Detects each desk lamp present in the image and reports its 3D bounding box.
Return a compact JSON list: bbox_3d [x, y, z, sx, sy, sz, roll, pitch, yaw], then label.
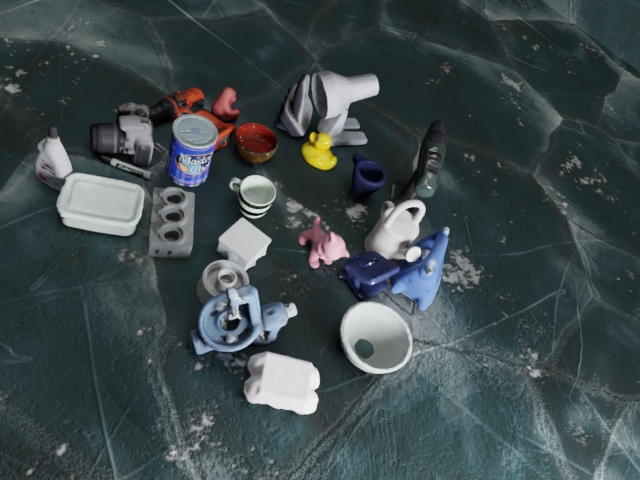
[{"bbox_3d":[0.061,-0.368,1.571,0.204,0.213,0.117,-8,59,-28],"label":"desk lamp"}]

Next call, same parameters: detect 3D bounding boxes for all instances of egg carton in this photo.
[{"bbox_3d":[-0.074,0.281,1.124,0.150,0.069,0.107,16,51,-12],"label":"egg carton"}]

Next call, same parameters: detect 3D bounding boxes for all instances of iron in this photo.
[{"bbox_3d":[0.270,0.041,1.405,0.118,0.141,0.259,31,49,1],"label":"iron"}]

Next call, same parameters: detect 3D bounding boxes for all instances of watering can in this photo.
[{"bbox_3d":[0.193,-0.025,1.386,0.101,0.194,0.172,-25,68,-35],"label":"watering can"}]

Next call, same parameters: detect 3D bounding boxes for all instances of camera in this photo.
[{"bbox_3d":[-0.462,-0.256,1.334,0.137,0.100,0.143,-3,57,-25],"label":"camera"}]

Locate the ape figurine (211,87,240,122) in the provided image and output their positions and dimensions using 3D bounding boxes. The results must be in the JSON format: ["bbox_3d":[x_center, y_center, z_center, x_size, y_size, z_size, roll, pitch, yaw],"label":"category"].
[{"bbox_3d":[-0.246,-0.363,1.514,0.076,0.092,0.077,-7,58,-27],"label":"ape figurine"}]

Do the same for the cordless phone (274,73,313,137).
[{"bbox_3d":[-0.049,-0.389,1.557,0.094,0.185,0.147,19,50,-9],"label":"cordless phone"}]

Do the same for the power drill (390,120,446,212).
[{"bbox_3d":[0.266,-0.181,1.524,0.076,0.208,0.229,19,50,-9],"label":"power drill"}]

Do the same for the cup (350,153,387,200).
[{"bbox_3d":[0.111,-0.162,1.517,0.092,0.095,0.117,-21,66,-34],"label":"cup"}]

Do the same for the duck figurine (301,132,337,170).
[{"bbox_3d":[0.006,-0.247,1.541,0.104,0.086,0.078,39,50,7],"label":"duck figurine"}]

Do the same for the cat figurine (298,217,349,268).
[{"bbox_3d":[0.012,0.005,1.335,0.067,0.117,0.127,-13,61,-30],"label":"cat figurine"}]

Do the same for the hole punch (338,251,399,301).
[{"bbox_3d":[0.114,0.073,1.347,0.109,0.091,0.101,-24,67,-35],"label":"hole punch"}]

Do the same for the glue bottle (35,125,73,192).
[{"bbox_3d":[-0.552,-0.174,1.186,0.078,0.173,0.037,27,49,-2],"label":"glue bottle"}]

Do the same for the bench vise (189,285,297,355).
[{"bbox_3d":[-0.141,0.132,1.106,0.208,0.219,0.121,-28,69,-36],"label":"bench vise"}]

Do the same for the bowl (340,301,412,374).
[{"bbox_3d":[0.111,0.222,1.245,0.168,0.074,0.167,12,52,-15],"label":"bowl"}]
